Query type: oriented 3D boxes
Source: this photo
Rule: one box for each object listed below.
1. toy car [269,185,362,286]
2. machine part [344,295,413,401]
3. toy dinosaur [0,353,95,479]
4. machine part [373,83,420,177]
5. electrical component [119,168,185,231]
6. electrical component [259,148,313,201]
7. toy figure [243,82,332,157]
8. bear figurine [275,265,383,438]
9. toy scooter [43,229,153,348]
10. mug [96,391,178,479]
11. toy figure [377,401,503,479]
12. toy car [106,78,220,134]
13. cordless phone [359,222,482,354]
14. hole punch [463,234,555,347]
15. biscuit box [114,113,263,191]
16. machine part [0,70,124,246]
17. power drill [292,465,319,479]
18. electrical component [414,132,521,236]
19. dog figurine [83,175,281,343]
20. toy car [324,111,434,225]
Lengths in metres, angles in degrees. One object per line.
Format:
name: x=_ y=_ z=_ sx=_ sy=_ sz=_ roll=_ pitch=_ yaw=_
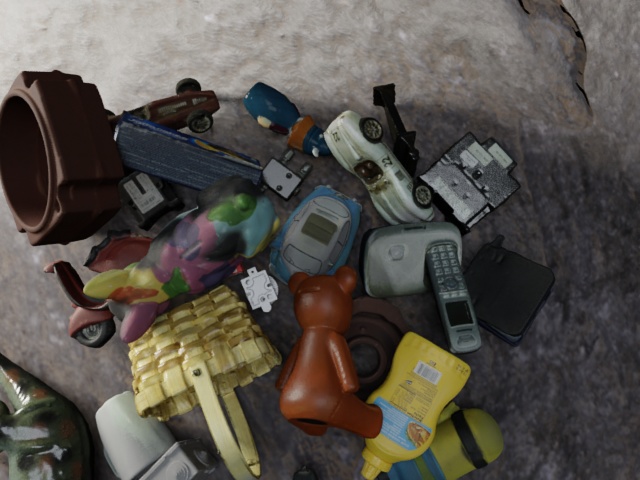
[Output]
toy car: x=-0.002 y=-0.002 z=0.758 sx=0.109 sy=0.103 sz=0.161 roll=30 pitch=85 yaw=2
machine part: x=0.060 y=0.168 z=0.760 sx=0.179 sy=0.056 sz=0.179 roll=0 pitch=84 yaw=-1
toy dinosaur: x=-0.364 y=0.297 z=0.712 sx=0.192 sy=0.131 sz=0.404 roll=-11 pitch=78 yaw=-14
machine part: x=0.115 y=-0.164 z=0.796 sx=0.039 sy=0.084 sz=0.139 roll=-19 pitch=74 yaw=4
electrical component: x=-0.262 y=-0.080 z=0.792 sx=0.075 sy=0.048 sz=0.119 roll=-32 pitch=86 yaw=-5
electrical component: x=-0.058 y=-0.089 z=0.808 sx=0.063 sy=0.021 sz=0.094 roll=38 pitch=83 yaw=3
toy figure: x=-0.042 y=-0.174 z=0.803 sx=0.154 sy=0.058 sz=0.064 roll=38 pitch=89 yaw=-1
bear figurine: x=0.010 y=0.140 z=0.690 sx=0.120 sy=0.131 sz=0.196 roll=-13 pitch=53 yaw=30
toy scooter: x=-0.309 y=0.049 z=0.760 sx=0.135 sy=0.075 sz=0.184 roll=42 pitch=88 yaw=2
mug: x=-0.261 y=0.269 z=0.738 sx=0.109 sy=0.081 sz=0.107 roll=-45 pitch=74 yaw=30
toy figure: x=0.162 y=0.294 z=0.727 sx=0.180 sy=0.089 sz=0.082 roll=-25 pitch=103 yaw=-7
toy car: x=-0.249 y=-0.178 z=0.790 sx=0.202 sy=0.053 sz=0.089 roll=-21 pitch=57 yaw=-2
cordless phone: x=0.134 y=0.070 z=0.723 sx=0.147 sy=0.088 sz=0.184 roll=-5 pitch=65 yaw=-17
hole punch: x=0.263 y=0.079 z=0.769 sx=0.116 sy=0.092 sz=0.142 roll=31 pitch=85 yaw=33
biscuit box: x=-0.185 y=-0.112 z=0.752 sx=0.202 sy=0.059 sz=0.062 roll=18 pitch=106 yaw=-19
machine part: x=-0.356 y=-0.104 z=0.718 sx=0.201 sy=0.087 sz=0.201 roll=-25 pitch=81 yaw=41
power drill: x=0.062 y=0.423 z=0.716 sx=0.207 sy=0.086 sz=0.232 roll=2 pitch=84 yaw=-4
electrical component: x=0.224 y=-0.089 z=0.795 sx=0.134 sy=0.058 sz=0.115 roll=-39 pitch=87 yaw=-6
dog figurine: x=-0.172 y=0.026 z=0.667 sx=0.108 sy=0.191 sz=0.219 roll=52 pitch=51 yaw=-5
toy car: x=0.086 y=-0.094 z=0.767 sx=0.056 sy=0.073 sz=0.201 roll=-43 pitch=98 yaw=-30
